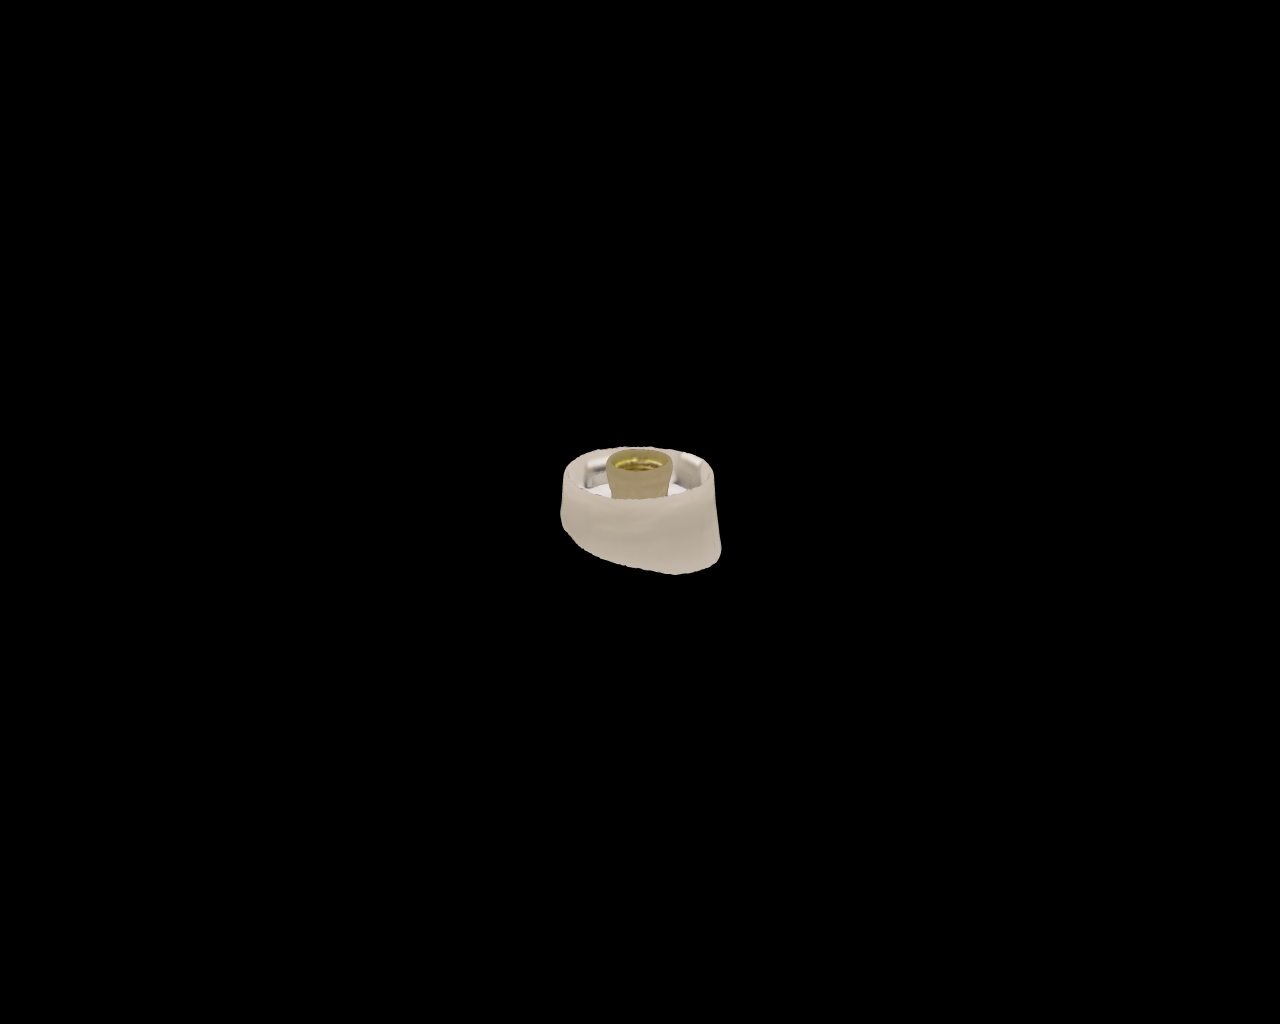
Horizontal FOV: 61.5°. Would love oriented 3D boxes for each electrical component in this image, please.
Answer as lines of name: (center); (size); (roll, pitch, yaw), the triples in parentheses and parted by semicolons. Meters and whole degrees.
electrical component: (0.001, -0.003, 0.650); (0.099, 0.064, 0.099); (0, 23, 0)
